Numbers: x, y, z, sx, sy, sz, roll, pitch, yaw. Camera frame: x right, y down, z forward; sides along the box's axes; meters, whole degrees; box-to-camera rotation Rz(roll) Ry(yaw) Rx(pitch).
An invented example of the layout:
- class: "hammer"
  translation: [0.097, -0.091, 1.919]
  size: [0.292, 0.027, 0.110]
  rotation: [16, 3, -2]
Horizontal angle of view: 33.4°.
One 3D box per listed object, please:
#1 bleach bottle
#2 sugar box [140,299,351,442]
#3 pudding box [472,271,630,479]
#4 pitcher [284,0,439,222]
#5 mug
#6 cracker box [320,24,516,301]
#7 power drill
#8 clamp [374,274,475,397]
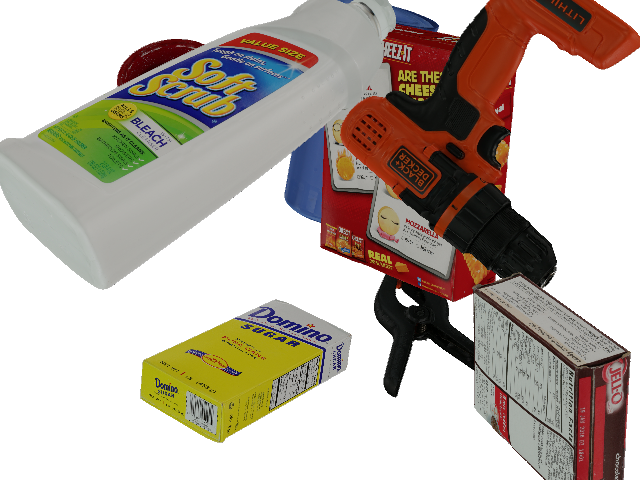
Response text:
- class: "bleach bottle"
  translation: [-0.058, -0.078, 0.624]
  size: [0.250, 0.068, 0.103]
  rotation: [-38, 53, -24]
- class: "sugar box"
  translation: [-0.061, 0.108, 0.930]
  size: [0.093, 0.048, 0.175]
  rotation: [23, 31, 31]
- class: "pudding box"
  translation: [0.129, 0.082, 0.611]
  size: [0.039, 0.090, 0.114]
  rotation: [-13, 26, -20]
- class: "pitcher"
  translation: [0.045, -0.138, 1.174]
  size: [0.145, 0.243, 0.149]
  rotation: [11, 20, -9]
- class: "mug"
  translation: [-0.128, -0.125, 0.945]
  size: [0.093, 0.117, 0.081]
  rotation: [-8, -38, -5]
- class: "cracker box"
  translation: [0.082, -0.075, 0.941]
  size: [0.071, 0.214, 0.164]
  rotation: [-18, 29, -42]
- class: "power drill"
  translation: [0.129, -0.083, 0.728]
  size: [0.184, 0.188, 0.057]
  rotation: [41, 14, 13]
- class: "clamp"
  translation: [0.113, 0.090, 1.113]
  size: [0.120, 0.171, 0.039]
  rotation: [2, -44, -12]
